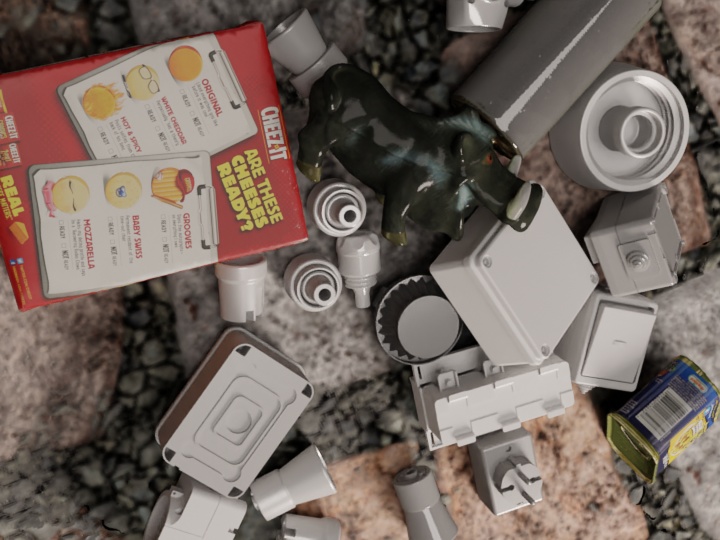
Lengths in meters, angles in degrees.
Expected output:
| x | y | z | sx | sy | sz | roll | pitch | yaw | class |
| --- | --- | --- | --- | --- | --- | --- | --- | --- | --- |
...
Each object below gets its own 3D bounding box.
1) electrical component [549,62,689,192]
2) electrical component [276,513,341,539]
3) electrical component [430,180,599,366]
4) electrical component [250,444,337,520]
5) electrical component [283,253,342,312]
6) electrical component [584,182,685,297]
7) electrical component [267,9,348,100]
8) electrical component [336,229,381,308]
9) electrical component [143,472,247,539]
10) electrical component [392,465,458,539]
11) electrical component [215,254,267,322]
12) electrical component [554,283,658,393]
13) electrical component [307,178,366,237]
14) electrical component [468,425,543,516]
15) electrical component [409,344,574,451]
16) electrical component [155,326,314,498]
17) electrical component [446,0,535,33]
| x | y | z | sx | sy | sz | roll | pitch | yaw | class |
| --- | --- | --- | --- | --- | --- | --- | --- | --- | --- |
| 0.217 | -0.115 | 0.882 | 0.108 | 0.060 | 0.108 | -4 | 103 | -15 | electrical component |
| -0.044 | 0.224 | 0.898 | 0.046 | 0.040 | 0.040 | 13 | 98 | -12 | electrical component |
| 0.126 | 0.003 | 0.864 | 0.108 | 0.056 | 0.108 | 55 | 54 | -19 | electrical component |
| -0.057 | 0.177 | 0.882 | 0.065 | 0.044 | 0.044 | -26 | 108 | -4 | electrical component |
| -0.035 | 0.012 | 0.839 | 0.043 | 0.062 | 0.043 | -3 | 103 | -15 | electrical component |
| 0.225 | -0.022 | 0.885 | 0.061 | 0.096 | 0.061 | -14 | 110 | 28 | electrical component |
| -0.040 | -0.161 | 0.807 | 0.045 | 0.045 | 0.055 | -43 | 110 | -3 | electrical component |
| 0.000 | 0.000 | 0.861 | 0.035 | 0.035 | 0.061 | -9 | 107 | -14 | electrical component |
| -0.138 | 0.210 | 0.861 | 0.056 | 0.050 | 0.089 | 23 | 95 | -20 | electrical component |
| 0.053 | 0.201 | 0.919 | 0.044 | 0.044 | 0.065 | -22 | 103 | -10 | electrical component |
| -0.092 | 0.013 | 0.836 | 0.040 | 0.040 | 0.046 | -5 | 109 | -15 | electrical component |
| 0.207 | 0.063 | 0.920 | 0.062 | 0.061 | 0.096 | 10 | 99 | -18 | electrical component |
| -0.016 | -0.047 | 0.831 | 0.043 | 0.062 | 0.043 | -4 | 103 | -15 | electrical component |
| 0.130 | 0.174 | 0.915 | 0.047 | 0.077 | 0.065 | -16 | 106 | -12 | electrical component |
| 0.112 | 0.102 | 0.901 | 0.121 | 0.063 | 0.078 | -15 | 106 | -12 | electrical component |
| -0.100 | 0.110 | 0.845 | 0.078 | 0.057 | 0.113 | 35 | 91 | -20 | electrical component |
| 0.105 | -0.224 | 0.834 | 0.079 | 0.044 | 0.077 | -2 | 96 | -28 | electrical component |
